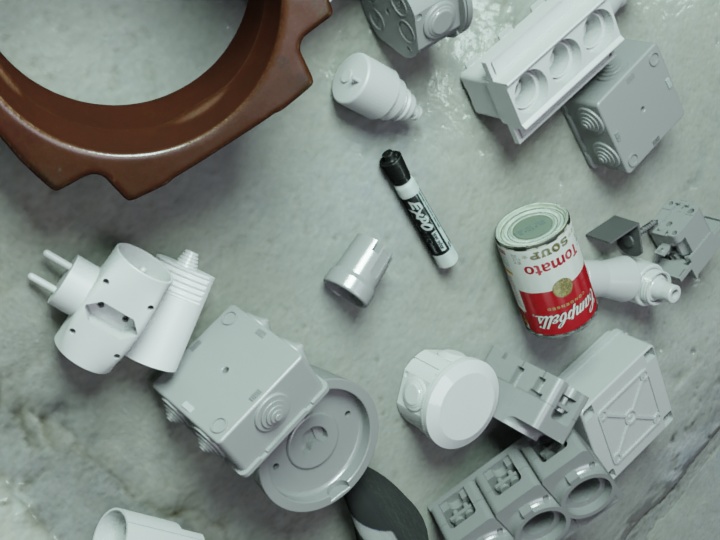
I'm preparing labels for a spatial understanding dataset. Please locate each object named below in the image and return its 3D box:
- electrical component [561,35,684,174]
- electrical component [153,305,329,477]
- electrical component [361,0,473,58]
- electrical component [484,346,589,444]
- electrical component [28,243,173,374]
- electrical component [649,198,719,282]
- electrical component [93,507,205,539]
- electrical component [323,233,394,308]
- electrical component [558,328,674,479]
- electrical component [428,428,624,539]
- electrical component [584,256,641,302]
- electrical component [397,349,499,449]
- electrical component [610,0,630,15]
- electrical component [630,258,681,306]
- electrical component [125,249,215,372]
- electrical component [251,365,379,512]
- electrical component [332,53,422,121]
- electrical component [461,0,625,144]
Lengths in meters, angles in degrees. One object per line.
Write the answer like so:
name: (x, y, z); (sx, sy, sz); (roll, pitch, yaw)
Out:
electrical component: (0.233, -0.145, 0.951); (0.099, 0.048, 0.099); (-46, 127, -14)
electrical component: (-0.086, 0.082, 0.762); (0.099, 0.100, 0.048); (-46, 140, -15)
electrical component: (0.039, -0.196, 0.768); (0.051, 0.080, 0.080); (-34, 124, -17)
electrical component: (0.146, 0.114, 0.951); (0.050, 0.089, 0.055); (33, 85, -40)
electrical component: (-0.176, 0.016, 0.701); (0.079, 0.043, 0.077); (33, 102, -18)
electrical component: (0.319, -0.032, 1.060); (0.081, 0.042, 0.063); (-48, 126, -14)
electrical component: (-0.151, 0.205, 0.791); (0.081, 0.043, 0.043); (27, 89, -40)
electrical component: (0.000, 0.000, 0.835); (0.040, 0.040, 0.046); (44, 73, -38)
electrical component: (0.245, 0.133, 1.054); (0.109, 0.056, 0.108); (-39, 125, -20)
electrical component: (0.153, 0.213, 0.977); (0.150, 0.061, 0.089); (-37, 128, 6)
electrical component: (0.224, 0.008, 1.005); (0.065, 0.044, 0.044); (1, 106, -32)
electrical component: (0.075, 0.108, 0.921); (0.080, 0.051, 0.080); (-13, 113, -33)
electrical component: (0.208, -0.233, 0.907); (0.065, 0.044, 0.044); (-41, 126, -24)
electrical component: (0.278, 0.015, 1.033); (0.043, 0.062, 0.043); (-13, 113, -32)
electrical component: (-0.131, 0.025, 0.741); (0.043, 0.043, 0.081); (21, 93, -40)
electrical component: (-0.047, 0.124, 0.829); (0.108, 0.060, 0.108); (-13, 114, -33)
electrical component: (0.015, -0.130, 0.798); (0.078, 0.040, 0.040); (21, 93, -40)
electrical component: (0.145, -0.171, 0.866); (0.121, 0.063, 0.078); (-42, 126, -17)
